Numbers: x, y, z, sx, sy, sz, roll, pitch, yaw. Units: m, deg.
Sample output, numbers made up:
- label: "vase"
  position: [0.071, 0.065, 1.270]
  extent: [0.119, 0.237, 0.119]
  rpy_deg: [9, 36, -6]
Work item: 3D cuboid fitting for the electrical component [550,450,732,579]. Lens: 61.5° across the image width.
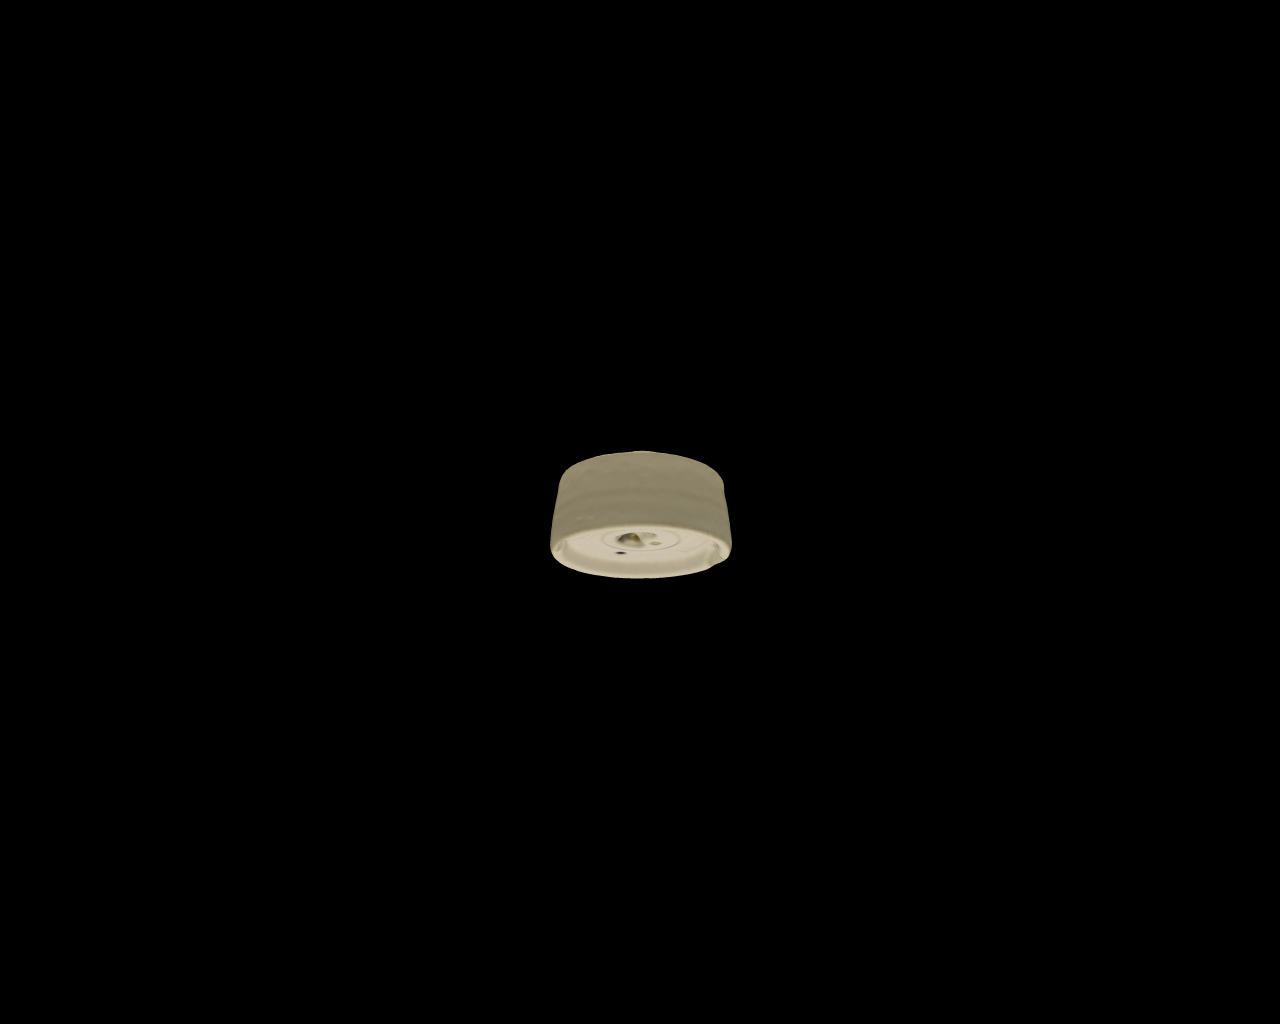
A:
- label: "electrical component"
  position: [0.001, -0.003, 0.650]
  extent: [0.108, 0.060, 0.108]
  rpy_deg: [0, -19, 0]
